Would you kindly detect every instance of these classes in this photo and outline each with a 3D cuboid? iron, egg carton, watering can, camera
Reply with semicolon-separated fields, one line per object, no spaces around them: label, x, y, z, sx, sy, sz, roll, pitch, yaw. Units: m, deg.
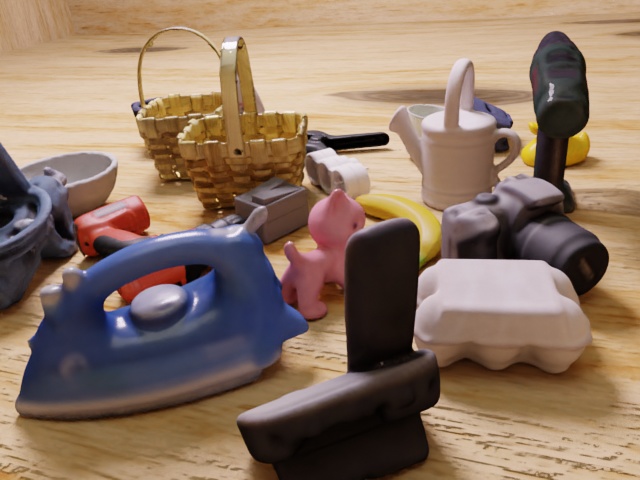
iron;-0.147;0.059;0.501;0.259;0.141;0.118;-15;29;-18
egg carton;0.157;0.066;0.514;0.150;0.069;0.107;0;28;10
watering can;0.180;-0.146;0.779;0.172;0.194;0.101;-1;28;8
camera;0.218;-0.003;0.602;0.143;0.101;0.136;-14;29;-15

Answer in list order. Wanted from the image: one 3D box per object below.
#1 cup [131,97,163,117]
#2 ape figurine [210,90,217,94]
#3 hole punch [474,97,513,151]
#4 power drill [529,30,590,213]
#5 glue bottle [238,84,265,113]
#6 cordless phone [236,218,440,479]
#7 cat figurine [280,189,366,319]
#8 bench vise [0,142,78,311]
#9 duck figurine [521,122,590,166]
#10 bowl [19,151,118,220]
cup;-0.323;-0.226;1.127;0.117;0.095;0.092;13;33;31
ape figurine;-0.207;-0.258;1.172;0.075;0.092;0.078;15;34;34
hole punch;0.283;-0.210;0.995;0.101;0.091;0.109;1;28;11
power drill;0.304;-0.151;0.753;0.075;0.209;0.230;3;29;15
glue bottle;-0.147;-0.280;1.114;0.078;0.173;0.037;-13;29;-15
cordless phone;0.010;0.076;0.396;0.148;0.185;0.093;-17;30;-21
cat figurine;0.006;0.002;0.610;0.067;0.118;0.128;18;35;37
bench vise;-0.377;-0.055;0.674;0.121;0.220;0.207;-11;28;-10
duck figurine;0.373;-0.166;0.902;0.104;0.086;0.077;-5;28;1
bowl;-0.385;-0.074;0.870;0.167;0.075;0.167;-4;28;2
